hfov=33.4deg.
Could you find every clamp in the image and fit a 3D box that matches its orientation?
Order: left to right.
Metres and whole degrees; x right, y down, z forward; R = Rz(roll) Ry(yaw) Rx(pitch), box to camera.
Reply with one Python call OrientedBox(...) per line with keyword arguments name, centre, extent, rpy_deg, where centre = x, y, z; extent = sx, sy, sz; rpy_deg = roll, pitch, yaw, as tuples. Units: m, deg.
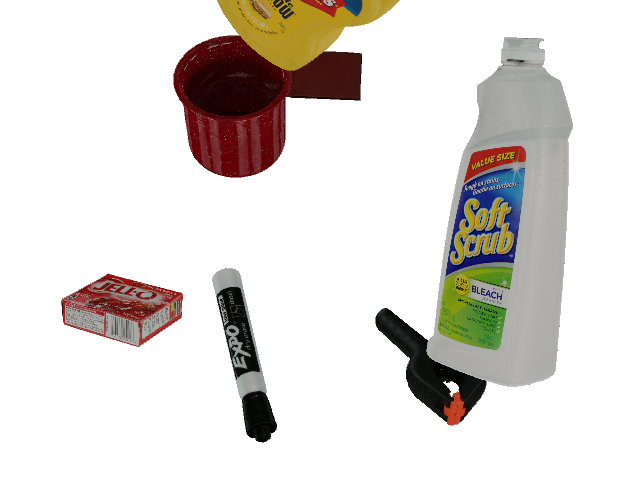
OrientedBox(name="clamp", centre=(0.132, 0.120, 1.078), extent=(0.120, 0.039, 0.171), rpy_deg=(-8, 35, -9))

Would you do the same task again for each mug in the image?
OrientedBox(name="mug", centre=(-0.068, -0.115, 0.875), extent=(0.093, 0.117, 0.081), rpy_deg=(4, -35, 2))

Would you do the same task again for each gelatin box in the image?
OrientedBox(name="gelatin box", centre=(-0.186, 0.063, 1.003), extent=(0.089, 0.030, 0.073), rpy_deg=(14, 23, 23))

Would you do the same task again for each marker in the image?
OrientedBox(name="marker", centre=(-0.048, 0.070, 0.665), extent=(0.020, 0.121, 0.020), rpy_deg=(-11, -36, -8))

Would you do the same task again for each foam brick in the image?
OrientedBox(name="foam brick", centre=(0.001, -0.179, 1.155), extent=(0.078, 0.051, 0.053), rpy_deg=(0, 11, -14))

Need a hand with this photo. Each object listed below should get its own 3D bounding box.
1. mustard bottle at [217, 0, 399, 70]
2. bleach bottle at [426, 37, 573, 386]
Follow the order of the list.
OrientedBox(name="mustard bottle", centre=(0.004, -0.171, 0.640), extent=(0.058, 0.096, 0.192), rpy_deg=(-41, 12, -27))
OrientedBox(name="bleach bottle", centre=(0.136, -0.024, 0.798), extent=(0.067, 0.251, 0.103), rpy_deg=(-8, 15, -38))
